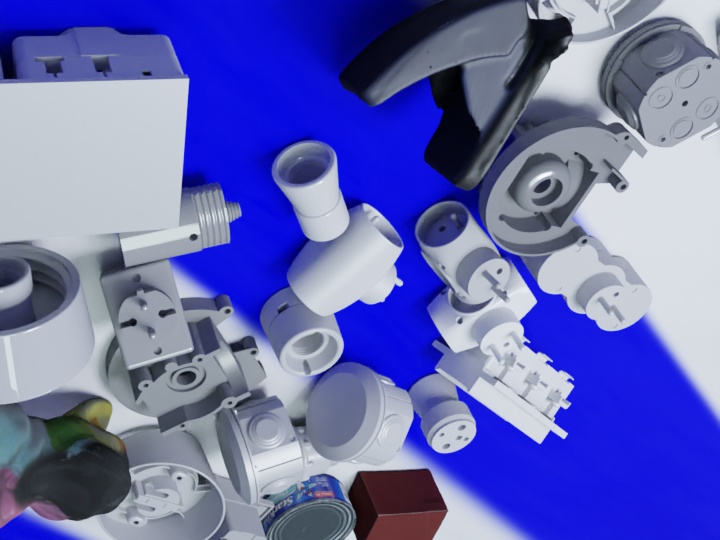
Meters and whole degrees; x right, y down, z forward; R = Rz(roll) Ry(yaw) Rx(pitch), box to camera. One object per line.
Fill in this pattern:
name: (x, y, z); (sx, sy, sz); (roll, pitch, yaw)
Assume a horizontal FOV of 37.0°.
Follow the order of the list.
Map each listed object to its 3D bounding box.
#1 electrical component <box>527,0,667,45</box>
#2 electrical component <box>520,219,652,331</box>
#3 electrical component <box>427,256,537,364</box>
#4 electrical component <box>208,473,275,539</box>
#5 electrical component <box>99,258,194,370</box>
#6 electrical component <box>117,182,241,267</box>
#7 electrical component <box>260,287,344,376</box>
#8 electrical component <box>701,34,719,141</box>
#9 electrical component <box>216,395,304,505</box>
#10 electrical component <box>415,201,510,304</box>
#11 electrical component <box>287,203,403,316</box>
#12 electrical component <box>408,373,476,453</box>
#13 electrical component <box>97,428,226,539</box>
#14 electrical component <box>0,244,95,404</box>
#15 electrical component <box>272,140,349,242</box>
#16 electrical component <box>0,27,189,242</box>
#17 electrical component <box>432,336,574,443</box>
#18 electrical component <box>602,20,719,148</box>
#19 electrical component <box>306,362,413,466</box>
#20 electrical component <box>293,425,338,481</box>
electrical component: (0.149, -0.188, 0.669); (0.099, 0.064, 0.099); (-13, 134, -13)
electrical component: (0.191, 0.015, 0.868); (0.052, 0.073, 0.138); (-45, 133, 18)
electrical component: (0.103, 0.040, 0.847); (0.077, 0.079, 0.044); (-33, 139, 7)
electrical component: (-0.138, 0.244, 0.937); (0.079, 0.063, 0.121); (25, 117, -39)
electrical component: (-0.141, 0.029, 0.713); (0.047, 0.077, 0.065); (-16, 98, -11)
electrical component: (-0.118, -0.032, 0.706); (0.081, 0.043, 0.043); (-13, 134, -13)
electrical component: (-0.043, 0.047, 0.810); (0.055, 0.047, 0.055); (-13, 134, -13)
electrical component: (0.286, -0.121, 0.801); (0.074, 0.052, 0.138); (-27, 136, 1)
electrical component: (-0.081, 0.142, 0.859); (0.051, 0.080, 0.080); (-16, 135, -18)
electrical component: (0.085, -0.003, 0.799); (0.044, 0.079, 0.077); (-40, 135, -2)
electrical component: (0.000, 0.000, 0.788); (0.077, 0.044, 0.079); (-42, 134, 16)
electrical component: (0.071, 0.123, 0.926); (0.045, 0.055, 0.045); (-13, 134, -14)
electrical component: (-0.163, 0.177, 0.863); (0.099, 0.064, 0.099); (-13, 134, -13)
electrical component: (-0.223, 0.025, 0.670); (0.108, 0.108, 0.060); (-9, 127, -17)
electrical component: (-0.030, -0.051, 0.732); (0.044, 0.044, 0.065); (-23, 141, -3)
electrical component: (-0.199, -0.077, 0.616); (0.186, 0.060, 0.105); (-5, 132, -20)
electrical component: (0.127, 0.091, 0.915); (0.121, 0.079, 0.063); (38, 87, -43)
electrical component: (0.217, -0.131, 0.762); (0.080, 0.051, 0.080); (-13, 134, -14)
electrical component: (-0.001, 0.118, 0.873); (0.051, 0.080, 0.080); (24, 117, -44)
electrical component: (-0.035, 0.152, 0.914); (0.062, 0.048, 0.048); (-7, 133, -28)
